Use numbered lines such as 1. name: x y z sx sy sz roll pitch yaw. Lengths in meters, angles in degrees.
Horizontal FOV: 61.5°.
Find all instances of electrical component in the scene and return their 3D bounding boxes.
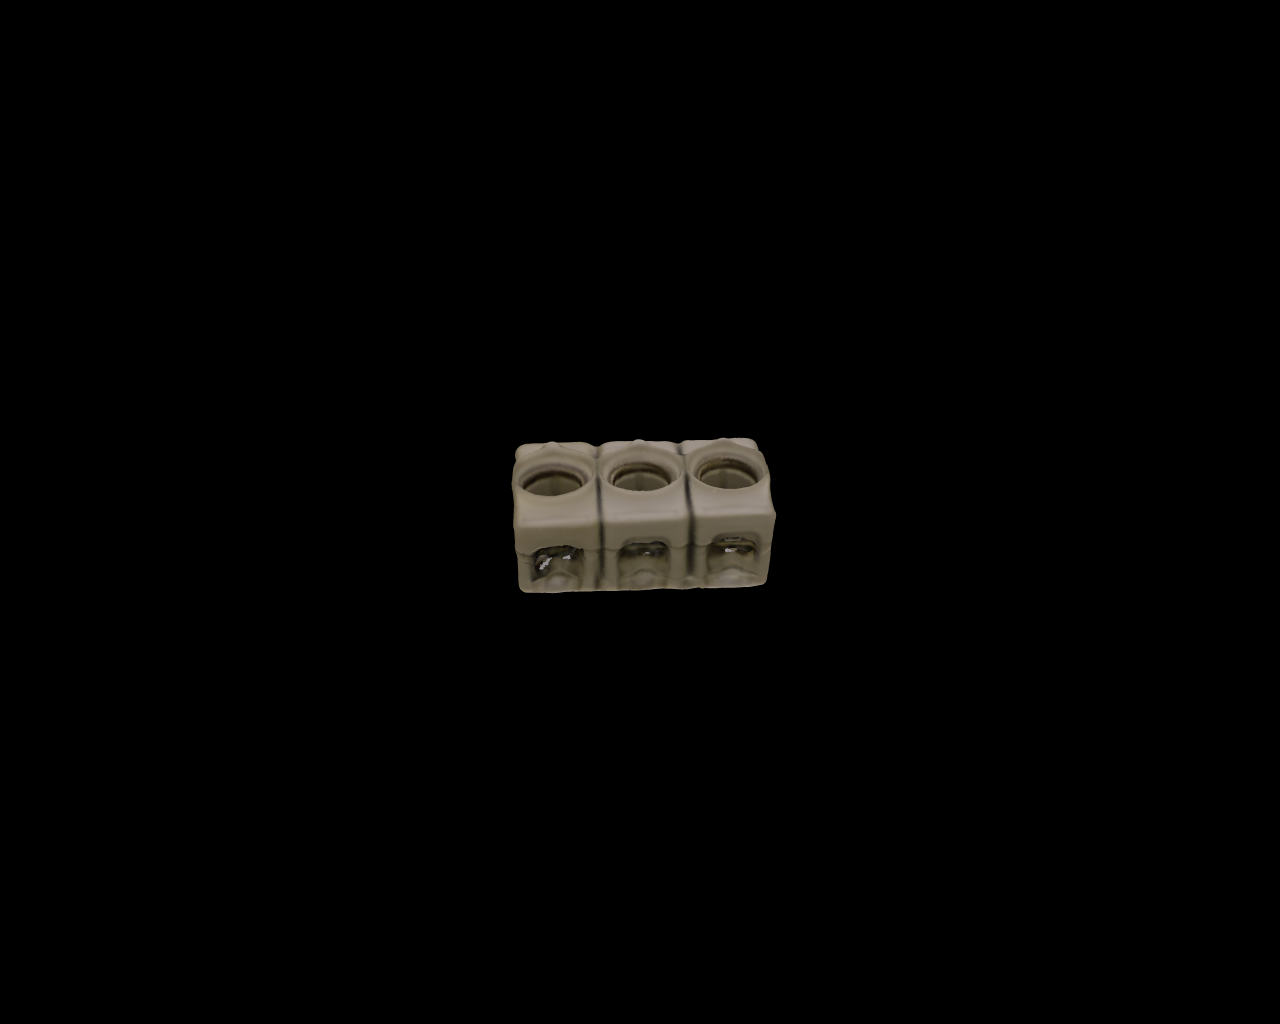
1. electrical component: 0.001 -0.003 0.650 0.150 0.061 0.090 -2 36 -2
